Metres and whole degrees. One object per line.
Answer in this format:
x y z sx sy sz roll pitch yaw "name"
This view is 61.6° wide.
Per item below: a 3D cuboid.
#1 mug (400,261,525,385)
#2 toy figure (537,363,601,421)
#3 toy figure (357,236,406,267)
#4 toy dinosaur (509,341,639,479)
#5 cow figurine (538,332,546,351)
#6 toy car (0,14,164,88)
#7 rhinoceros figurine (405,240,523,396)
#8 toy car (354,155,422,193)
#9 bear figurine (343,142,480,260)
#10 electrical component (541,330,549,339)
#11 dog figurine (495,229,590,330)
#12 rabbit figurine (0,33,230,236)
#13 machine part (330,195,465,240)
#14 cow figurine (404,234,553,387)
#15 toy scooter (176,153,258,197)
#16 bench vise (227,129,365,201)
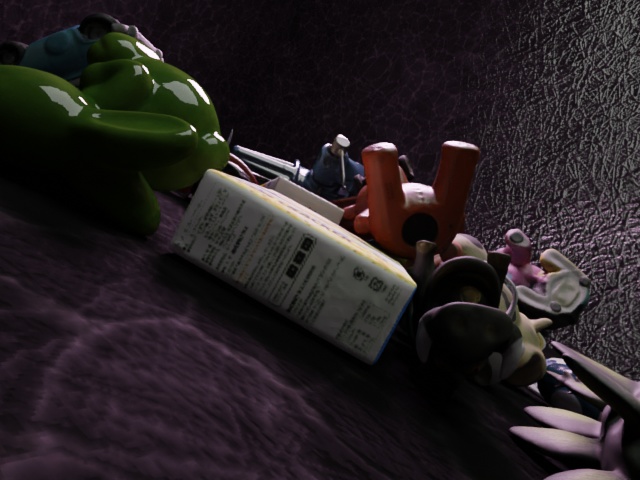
0.154 0.082 0.535 0.107 0.109 0.080 43 -1 17 "mug"
0.302 0.183 0.566 0.064 0.058 0.155 51 -10 -27 "toy figure"
0.105 0.048 0.683 0.180 0.089 0.082 30 11 -20 "toy figure"
0.237 0.141 0.351 0.199 0.105 0.471 27 -1 19 "toy dinosaur"
0.237 0.125 0.785 0.167 0.068 0.098 34 0 22 "cow figurine"
-0.229 -0.137 0.517 0.109 0.162 0.103 41 34 -75 "toy car"
0.099 0.060 0.412 0.073 0.112 0.190 13 -10 6 "rhinoceros figurine"
0.119 -0.074 0.855 0.202 0.089 0.053 32 42 -66 "toy car"
0.090 -0.054 0.607 0.120 0.131 0.196 -1 18 -4 "bear figurine"
0.331 0.142 0.879 0.047 0.119 0.075 28 6 -20 "electrical component"
0.293 0.086 0.851 0.192 0.108 0.219 35 -22 13 "dog figurine"
-0.159 -0.070 0.385 0.159 0.121 0.170 38 25 22 "rabbit figurine"
0.112 -0.008 0.833 0.201 0.087 0.201 -6 -14 30 "machine part"
0.194 0.082 0.626 0.127 0.085 0.195 -23 80 -52 "cow figurine"
-0.159 -0.090 0.693 0.184 0.075 0.135 24 3 1 "toy scooter"
-0.054 -0.103 0.890 0.240 0.129 0.223 20 -32 -10 "bench vise"
